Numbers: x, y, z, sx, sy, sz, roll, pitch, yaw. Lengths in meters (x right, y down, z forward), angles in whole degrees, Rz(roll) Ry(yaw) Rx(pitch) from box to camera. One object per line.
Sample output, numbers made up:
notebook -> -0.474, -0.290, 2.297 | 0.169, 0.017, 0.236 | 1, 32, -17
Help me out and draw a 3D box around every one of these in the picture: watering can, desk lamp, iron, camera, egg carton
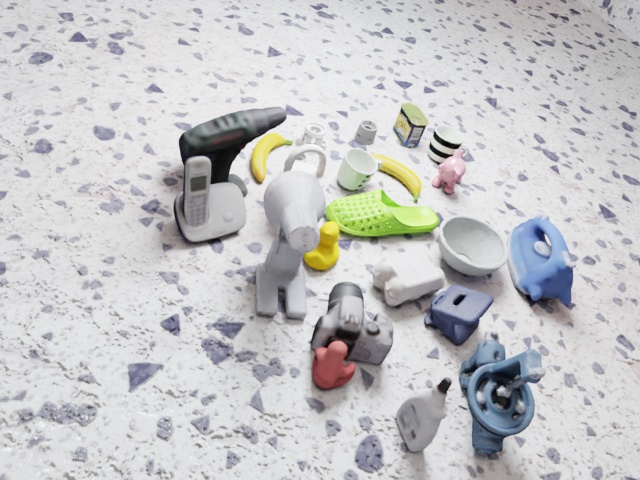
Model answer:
watering can -> -0.036, -0.117, 1.219 | 0.101, 0.194, 0.172 | -28, 61, -38
desk lamp -> -0.052, 0.005, 1.079 | 0.118, 0.213, 0.203 | 6, 45, -14
iron -> 0.512, 0.019, 1.320 | 0.119, 0.141, 0.258 | 8, 45, -12
camera -> 0.065, 0.143, 1.067 | 0.143, 0.101, 0.137 | 13, 44, -7
egg carton -> 0.185, 0.077, 1.197 | 0.151, 0.069, 0.107 | -14, 53, -30

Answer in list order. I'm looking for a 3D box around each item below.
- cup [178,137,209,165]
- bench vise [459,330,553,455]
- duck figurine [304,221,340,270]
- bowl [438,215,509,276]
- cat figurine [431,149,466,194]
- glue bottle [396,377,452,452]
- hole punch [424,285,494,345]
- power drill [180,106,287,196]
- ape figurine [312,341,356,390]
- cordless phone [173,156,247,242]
cup -> -0.271, -0.191, 1.280 | 0.092, 0.095, 0.117 | 8, 45, -13
bench vise -> 0.304, 0.230, 0.981 | 0.122, 0.220, 0.207 | 2, 47, -18
duck figurine -> 0.011, 0.004, 1.195 | 0.077, 0.086, 0.105 | 24, 44, 4
bowl -> 0.336, 0.025, 1.299 | 0.167, 0.075, 0.167 | 10, 45, -10
cat figurine -> 0.344, -0.187, 1.480 | 0.067, 0.118, 0.128 | 29, 44, 9
glue bottle -> 0.175, 0.272, 0.927 | 0.037, 0.173, 0.078 | -3, 48, -22
hole punch -> 0.279, 0.139, 1.155 | 0.101, 0.091, 0.109 | 38, 46, 18
power drill -> -0.188, -0.185, 1.221 | 0.230, 0.208, 0.075 | -17, 54, -32
ape figurine -> 0.024, 0.210, 0.993 | 0.077, 0.092, 0.076 | 40, 47, 20
cordless phone -> -0.213, -0.091, 1.137 | 0.148, 0.185, 0.094 | -19, 56, -33
